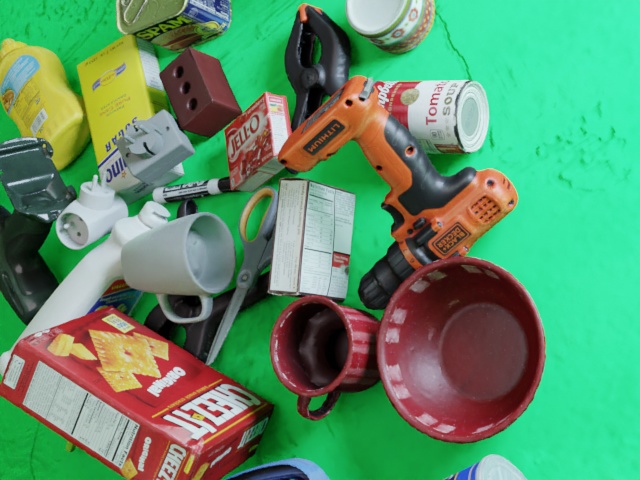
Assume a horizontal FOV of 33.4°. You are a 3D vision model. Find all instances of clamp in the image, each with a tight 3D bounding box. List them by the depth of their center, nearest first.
[{"bbox_3d":[-0.005,-0.153,1.086,0.120,0.039,0.171,-26,67,29],"label":"clamp"},{"bbox_3d":[-0.140,0.069,1.142,0.165,0.036,0.210,42,103,32],"label":"clamp"}]

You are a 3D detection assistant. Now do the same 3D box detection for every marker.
[{"bbox_3d":[-0.132,-0.055,1.167,0.121,0.020,0.020,-7,78,33],"label":"marker"}]

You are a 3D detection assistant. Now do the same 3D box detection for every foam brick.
[{"bbox_3d":[-0.131,-0.160,1.163,0.053,0.051,0.078,-37,64,25],"label":"foam brick"}]

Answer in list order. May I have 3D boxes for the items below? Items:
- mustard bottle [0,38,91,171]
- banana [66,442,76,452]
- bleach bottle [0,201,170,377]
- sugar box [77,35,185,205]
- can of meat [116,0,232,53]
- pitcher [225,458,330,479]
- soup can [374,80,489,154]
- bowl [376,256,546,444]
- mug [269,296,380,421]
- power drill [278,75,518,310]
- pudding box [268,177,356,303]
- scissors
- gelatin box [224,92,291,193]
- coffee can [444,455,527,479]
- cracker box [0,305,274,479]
[{"bbox_3d":[-0.348,-0.181,1.311,0.096,0.058,0.192,-50,59,25],"label":"mustard bottle"},{"bbox_3d":[-0.207,0.198,1.170,0.198,0.037,0.069,-6,97,35],"label":"banana"},{"bbox_3d":[-0.249,0.063,1.177,0.068,0.102,0.251,46,109,33],"label":"bleach bottle"},{"bbox_3d":[-0.219,-0.139,1.224,0.093,0.048,0.176,-25,68,28],"label":"sugar box"},{"bbox_3d":[-0.160,-0.252,1.178,0.102,0.083,0.057,-13,75,32],"label":"can of meat"},{"bbox_3d":[-0.063,0.310,0.999,0.243,0.145,0.149,-18,39,34],"label":"pitcher"},{"bbox_3d":[0.097,-0.114,0.991,0.102,0.068,0.068,5,85,34],"label":"soup can"},{"bbox_3d":[0.132,0.097,0.940,0.162,0.055,0.162,-6,79,33],"label":"bowl"},{"bbox_3d":[0.010,0.114,1.005,0.093,0.081,0.117,15,90,35],"label":"mug"},{"bbox_3d":[0.054,-0.040,0.960,0.187,0.057,0.185,41,116,-13],"label":"power drill"},{"bbox_3d":[-0.007,0.001,1.029,0.039,0.089,0.113,0,83,34],"label":"pudding box"},{"bbox_3d":[-0.054,0.032,1.061,0.096,0.016,0.201,-5,58,22],"label":"scissors"},{"bbox_3d":[-0.064,-0.099,1.101,0.089,0.030,0.073,-33,58,48],"label":"gelatin box"},{"bbox_3d":[0.111,0.257,0.901,0.140,0.102,0.103,-34,65,26],"label":"coffee can"},{"bbox_3d":[-0.174,0.153,1.038,0.214,0.164,0.072,28,107,17],"label":"cracker box"}]
